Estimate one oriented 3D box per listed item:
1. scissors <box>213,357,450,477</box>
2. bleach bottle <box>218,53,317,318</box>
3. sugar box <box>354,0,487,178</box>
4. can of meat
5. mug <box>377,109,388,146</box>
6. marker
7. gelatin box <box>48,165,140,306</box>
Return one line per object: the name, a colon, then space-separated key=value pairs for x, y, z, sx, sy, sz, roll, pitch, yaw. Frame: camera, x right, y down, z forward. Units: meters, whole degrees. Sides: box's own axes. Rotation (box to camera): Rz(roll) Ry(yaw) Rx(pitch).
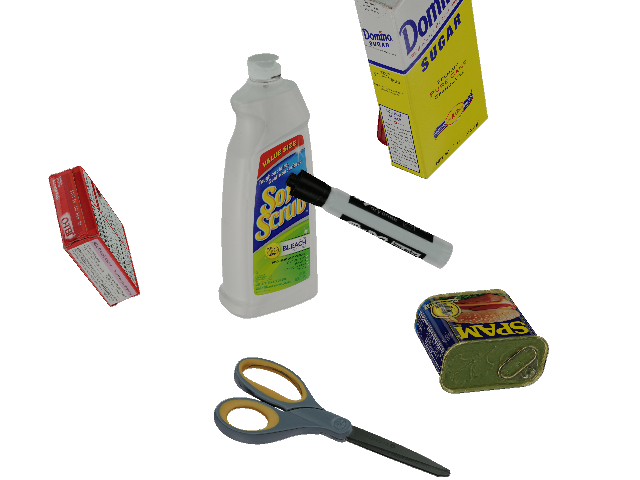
scissors: x=-0.002 y=0.161 z=0.871 sx=0.202 sy=0.016 sz=0.096 roll=31 pitch=45 yaw=26
bleach bottle: x=-0.056 y=-0.054 z=1.038 sx=0.102 sy=0.251 sz=0.068 roll=-16 pitch=28 yaw=-26
sugar box: x=0.085 y=-0.145 z=0.862 sx=0.048 sy=0.176 sz=0.093 roll=27 pitch=60 yaw=33
can of meat: x=0.146 y=0.091 z=0.988 sx=0.102 sy=0.057 sz=0.084 roll=-4 pitch=31 yaw=-14
mug: x=0.118 y=-0.156 z=1.263 sx=0.093 sy=0.081 sz=0.117 roll=23 pitch=27 yaw=37
marker: x=0.032 y=-0.015 z=0.711 sx=0.121 sy=0.020 sz=0.020 roll=26 pitch=-6 yaw=-11
gelatin box: x=-0.174 y=-0.003 z=0.820 sx=0.030 sy=0.073 sz=0.089 roll=-23 pitch=-36 yaw=1
